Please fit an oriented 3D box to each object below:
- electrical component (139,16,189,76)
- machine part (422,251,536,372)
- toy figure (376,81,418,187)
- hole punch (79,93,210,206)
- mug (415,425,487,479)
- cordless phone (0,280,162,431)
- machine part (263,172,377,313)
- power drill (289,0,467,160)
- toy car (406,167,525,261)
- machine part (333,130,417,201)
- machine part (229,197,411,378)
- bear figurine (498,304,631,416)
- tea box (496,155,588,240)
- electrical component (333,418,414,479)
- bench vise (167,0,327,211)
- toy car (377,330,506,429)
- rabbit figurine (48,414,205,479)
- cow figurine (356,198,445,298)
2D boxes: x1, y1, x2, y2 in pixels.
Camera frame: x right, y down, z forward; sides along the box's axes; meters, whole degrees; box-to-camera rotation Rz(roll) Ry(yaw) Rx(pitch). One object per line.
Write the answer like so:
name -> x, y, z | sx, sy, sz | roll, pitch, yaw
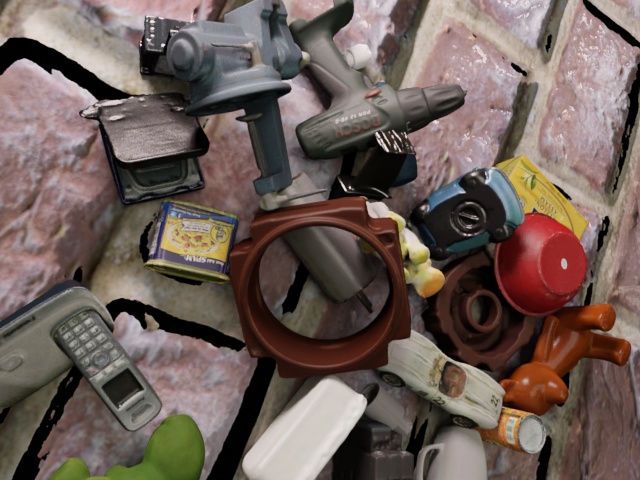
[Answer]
electrical component -> -0.178, -0.238, 0.651 | 0.075, 0.119, 0.047 | 0, 83, -21
machine part -> 0.239, 0.107, 0.815 | 0.179, 0.056, 0.179 | 3, 81, -22
toy figure -> 0.101, -0.156, 0.793 | 0.058, 0.064, 0.154 | -17, 83, 13
hole punch -> -0.202, -0.111, 0.651 | 0.142, 0.092, 0.116 | -17, 61, -22
mug -> 0.182, 0.315, 0.752 | 0.109, 0.081, 0.107 | 19, 63, -14
cordless phone -> -0.271, 0.150, 0.576 | 0.146, 0.089, 0.184 | -37, 102, -24
machine part -> -0.001, -0.002, 0.716 | 0.079, 0.079, 0.243 | -41, 98, -23
power drill -> 0.056, -0.224, 0.739 | 0.232, 0.086, 0.207 | -26, 89, 7
toy car -> 0.216, -0.038, 0.796 | 0.109, 0.162, 0.103 | 61, 26, 1
machine part -> 0.074, -0.091, 0.733 | 0.084, 0.138, 0.039 | 14, 50, -19
machine part -> 0.003, 0.057, 0.645 | 0.201, 0.087, 0.201 | -8, 101, 6
bear figurine -> 0.365, 0.194, 0.818 | 0.196, 0.132, 0.120 | -47, 116, -28
tea box -> 0.343, -0.043, 0.874 | 0.169, 0.068, 0.098 | 40, 70, -14
electrical component -> 0.064, 0.298, 0.679 | 0.058, 0.115, 0.134 | 7, 80, -27
bench vise -> -0.073, -0.156, 0.631 | 0.223, 0.129, 0.240 | -34, 111, -66
toy car -> 0.164, 0.191, 0.748 | 0.202, 0.056, 0.073 | 31, 55, -4
rabbit figurine -> -0.183, 0.274, 0.580 | 0.170, 0.121, 0.159 | -40, 103, -38
cow figurine -> 0.105, 0.012, 0.750 | 0.068, 0.098, 0.167 | -40, 123, 7
